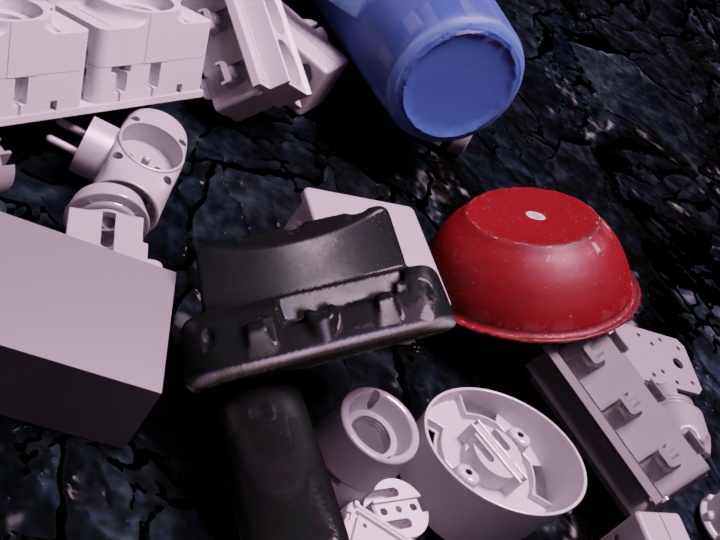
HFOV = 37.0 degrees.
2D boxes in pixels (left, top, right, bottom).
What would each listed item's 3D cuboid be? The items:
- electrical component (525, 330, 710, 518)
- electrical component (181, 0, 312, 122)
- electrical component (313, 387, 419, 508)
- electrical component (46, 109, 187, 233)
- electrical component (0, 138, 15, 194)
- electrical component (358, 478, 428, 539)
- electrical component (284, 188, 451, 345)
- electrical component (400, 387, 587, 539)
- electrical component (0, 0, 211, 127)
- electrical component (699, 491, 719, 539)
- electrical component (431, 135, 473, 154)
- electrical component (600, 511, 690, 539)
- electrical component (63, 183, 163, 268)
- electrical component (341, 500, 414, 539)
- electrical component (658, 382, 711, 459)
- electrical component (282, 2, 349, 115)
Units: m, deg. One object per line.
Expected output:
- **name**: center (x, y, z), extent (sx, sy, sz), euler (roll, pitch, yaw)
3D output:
- **electrical component**: center (0.172, 0.100, 0.716), extent (0.121, 0.063, 0.078), euler (57, 0, 23)
- **electrical component**: center (-0.088, -0.173, 0.766), extent (0.079, 0.063, 0.121), euler (12, 59, -72)
- **electrical component**: center (0.000, 0.099, 0.603), extent (0.055, 0.047, 0.055), euler (22, 40, -20)
- **electrical component**: center (-0.151, -0.068, 0.656), extent (0.079, 0.044, 0.077), euler (26, 39, -15)
- **electrical component**: center (-0.220, -0.055, 0.592), extent (0.040, 0.040, 0.046), euler (49, 32, 14)
- **electrical component**: center (0.010, 0.137, 0.571), extent (0.040, 0.046, 0.040), euler (22, 41, -21)
- **electrical component**: center (0.000, 0.000, 0.703), extent (0.100, 0.048, 0.099), euler (8, 46, -33)
- **electrical component**: center (0.075, 0.115, 0.632), extent (0.099, 0.064, 0.099), euler (22, 40, -20)
- **electrical component**: center (-0.195, -0.143, 0.655), extent (0.105, 0.060, 0.186), euler (31, 31, 29)
- **electrical component**: center (0.269, 0.164, 0.740), extent (0.048, 0.062, 0.048), euler (22, 40, -20)
- **electrical component**: center (0.071, -0.128, 0.897), extent (0.055, 0.048, 0.066), euler (30, 38, 2)
- **electrical component**: center (0.166, 0.191, 0.640), extent (0.076, 0.047, 0.083), euler (10, 45, -31)
- **electrical component**: center (-0.144, -0.015, 0.605), extent (0.066, 0.048, 0.055), euler (8, 48, -16)
- **electrical component**: center (0.010, 0.172, 0.529), extent (0.096, 0.061, 0.061), euler (36, 37, -14)
- **electrical component**: center (0.227, 0.110, 0.777), extent (0.043, 0.043, 0.062), euler (22, 39, -20)
- **electrical component**: center (-0.049, -0.175, 0.846), extent (0.083, 0.047, 0.076), euler (42, 37, 5)
